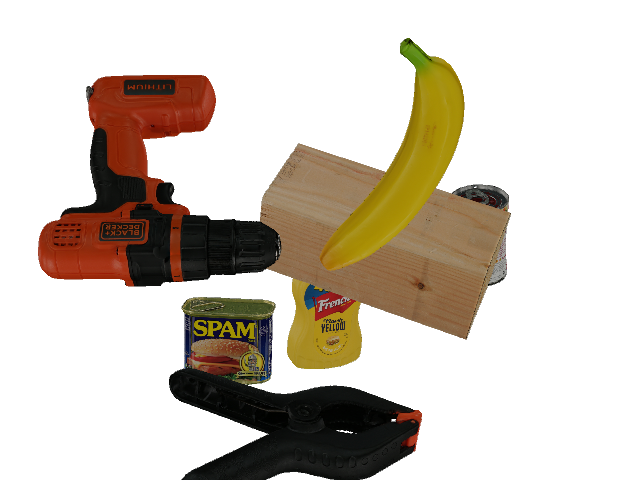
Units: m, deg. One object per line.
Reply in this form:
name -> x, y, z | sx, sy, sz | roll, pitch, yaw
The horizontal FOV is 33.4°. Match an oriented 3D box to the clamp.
clamp -> -0.018, 0.130, 0.689 | 0.171, 0.039, 0.120 | 4, 36, -3

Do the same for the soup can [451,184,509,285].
soup can -> 0.186, -0.006, 1.251 | 0.068, 0.102, 0.068 | -4, 30, 2

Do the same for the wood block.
wood block -> 0.055, 0.000, 0.972 | 0.206, 0.091, 0.090 | 19, 46, 12

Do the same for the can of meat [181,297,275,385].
can of meat -> -0.102, 0.112, 1.186 | 0.102, 0.084, 0.057 | 3, 14, 3

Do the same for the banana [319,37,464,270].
banana -> 0.057, -0.055, 0.764 | 0.069, 0.198, 0.037 | 10, 35, -14

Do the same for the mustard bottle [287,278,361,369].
mustard bottle -> 0.011, 0.069, 1.361 | 0.096, 0.192, 0.058 | -5, 25, -19

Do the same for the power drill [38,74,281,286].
power drill -> -0.124, -0.049, 0.853 | 0.184, 0.187, 0.057 | 0, -37, -2
